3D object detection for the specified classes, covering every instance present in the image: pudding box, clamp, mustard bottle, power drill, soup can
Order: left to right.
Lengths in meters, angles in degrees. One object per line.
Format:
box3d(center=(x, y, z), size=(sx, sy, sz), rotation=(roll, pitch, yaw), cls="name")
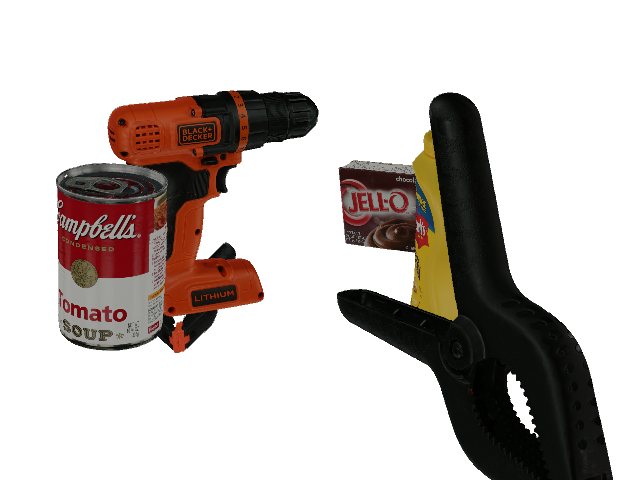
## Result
box3d(center=(-0.132, 0.009, 0.674), size=(0.068, 0.102, 0.068), rotation=(4, 22, -2), cls="soup can")
box3d(center=(-0.141, 0.054, 1.152), size=(0.120, 0.039, 0.171), rotation=(-13, 38, -7), cls="clamp")
box3d(center=(-0.088, -0.036, 0.921), size=(0.184, 0.188, 0.057), rotation=(-8, 21, -23), cls="power drill")
box3d(center=(0.078, -0.038, 1.168), size=(0.114, 0.090, 0.039), rotation=(7, 24, 31), cls="pudding box")
box3d(center=(0.101, -0.012, 0.845), size=(0.058, 0.192, 0.096), rotation=(-2, 26, -1), cls="mustard bottle")
box3d(center=(0.081, 0.041, 0.525), size=(0.036, 0.165, 0.210), rotation=(-8, 44, -29), cls="clamp")
